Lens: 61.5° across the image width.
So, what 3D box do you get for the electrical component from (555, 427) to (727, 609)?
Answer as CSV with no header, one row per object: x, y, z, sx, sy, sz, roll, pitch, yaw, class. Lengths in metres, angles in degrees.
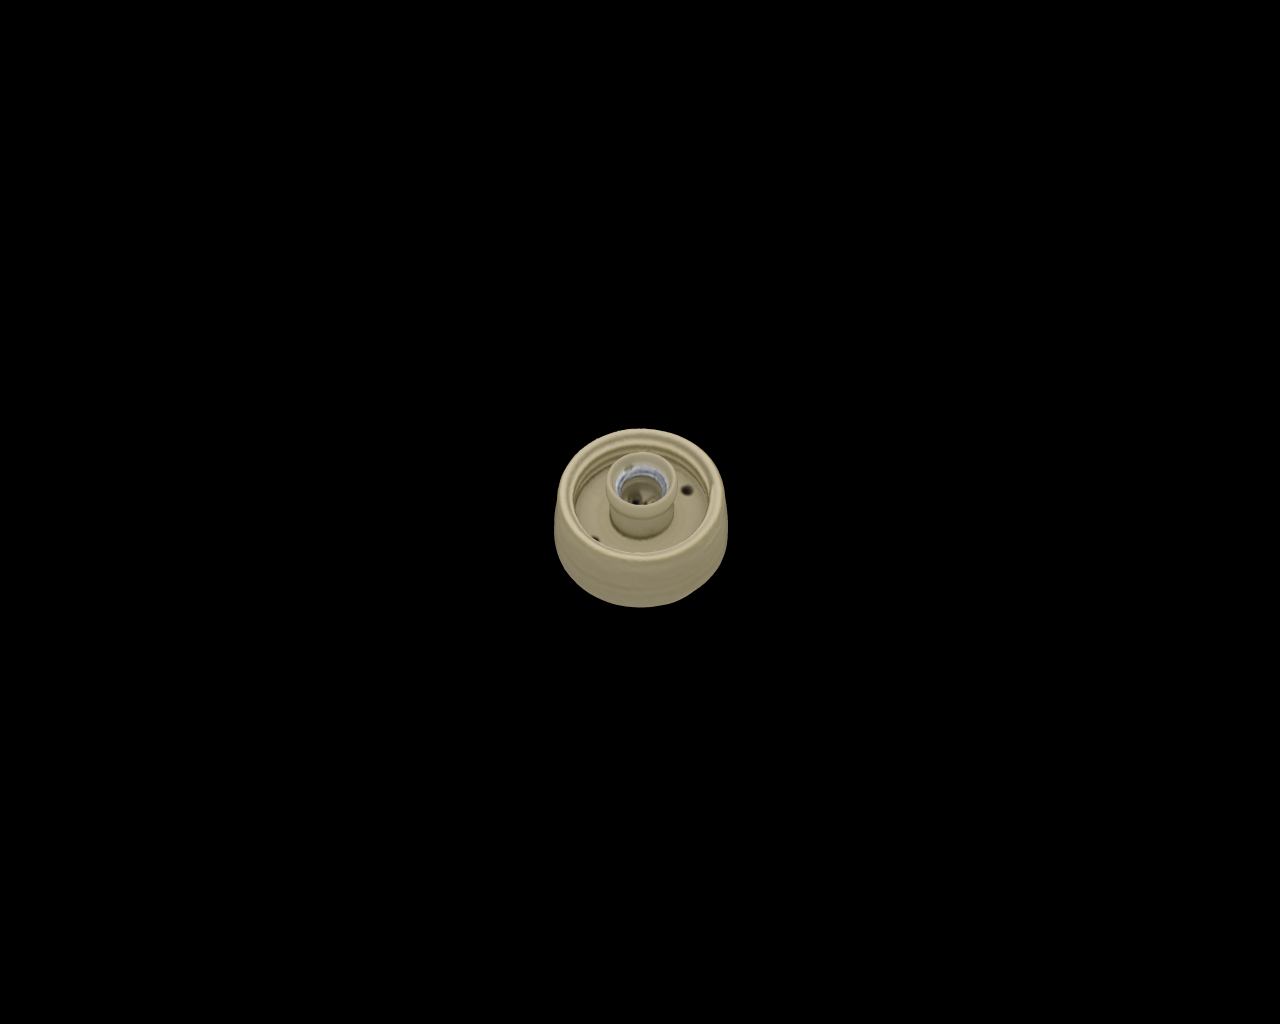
0.001,-0.003,0.650,0.108,0.108,0.060,0,-36,0,electrical component
